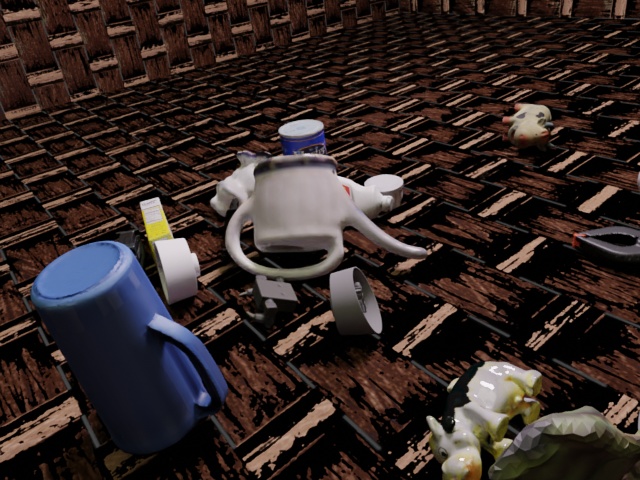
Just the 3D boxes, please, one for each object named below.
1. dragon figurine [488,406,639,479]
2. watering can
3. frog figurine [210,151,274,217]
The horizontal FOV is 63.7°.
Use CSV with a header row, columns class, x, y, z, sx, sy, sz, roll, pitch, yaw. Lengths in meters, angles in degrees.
class,x,y,z,sx,sy,sz,roll,pitch,yaw
dragon figurine,0.144,0.206,0.389,0.412,0.237,0.124,-16,35,-17
watering can,0.003,-0.045,0.898,0.347,0.227,0.103,-5,-12,7
frog figurine,-0.162,-0.112,1.153,0.138,0.121,0.161,18,74,24
